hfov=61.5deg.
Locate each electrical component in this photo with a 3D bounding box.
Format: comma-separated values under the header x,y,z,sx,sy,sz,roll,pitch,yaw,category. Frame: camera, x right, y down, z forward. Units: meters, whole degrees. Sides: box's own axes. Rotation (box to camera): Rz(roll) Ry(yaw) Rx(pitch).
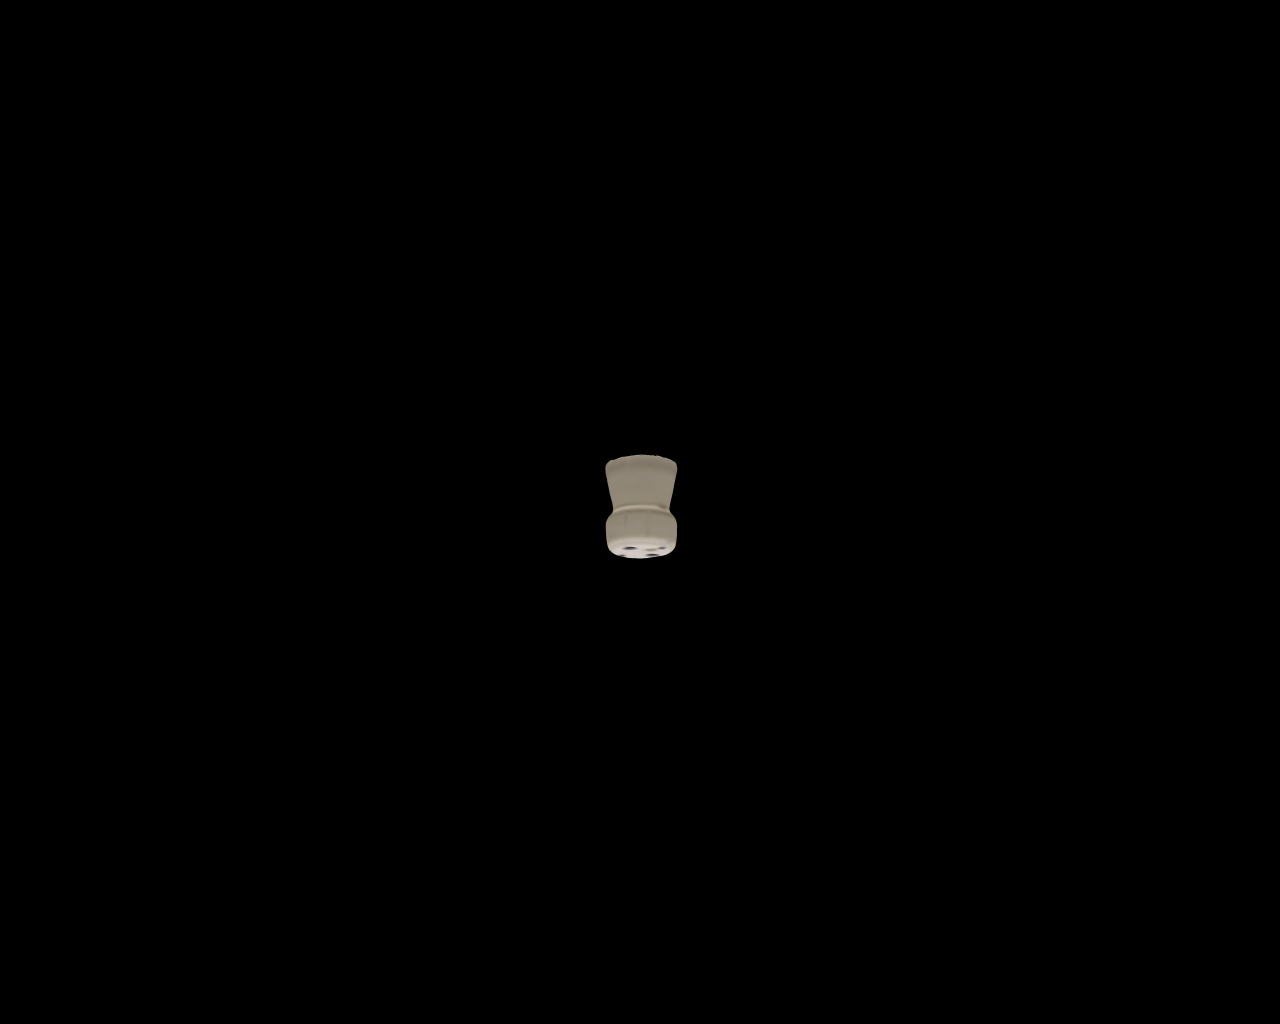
x,y,z,sx,sy,sz,roll,pitch,yaw,category
0.001,-0.003,0.650,0.045,0.055,0.045,0,-16,0,electrical component
